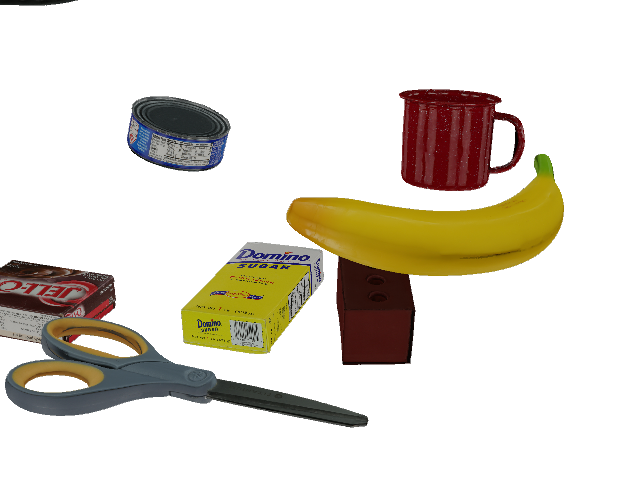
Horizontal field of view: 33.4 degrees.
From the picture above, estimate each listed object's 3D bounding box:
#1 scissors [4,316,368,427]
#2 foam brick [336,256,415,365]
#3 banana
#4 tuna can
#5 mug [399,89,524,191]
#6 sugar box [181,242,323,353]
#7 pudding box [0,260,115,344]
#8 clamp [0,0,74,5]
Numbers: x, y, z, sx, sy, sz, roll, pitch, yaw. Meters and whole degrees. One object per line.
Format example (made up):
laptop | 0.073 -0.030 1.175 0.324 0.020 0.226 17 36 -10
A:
scissors | -0.084 0.084 0.575 0.202 0.016 0.096 17 29 29
foam brick | 0.040 0.050 0.799 0.053 0.051 0.078 -1 32 -3
banana | 0.076 -0.008 0.620 0.197 0.037 0.070 -10 43 -32
tuna can | -0.123 -0.092 0.922 0.086 0.034 0.086 13 26 -6
mug | 0.128 -0.092 0.979 0.117 0.081 0.093 6 16 13
sugar box | -0.067 0.055 1.118 0.093 0.048 0.176 6 27 17
pudding box | -0.256 0.056 0.966 0.114 0.039 0.090 6 21 18
clamp | -0.127 -0.158 0.585 0.171 0.039 0.120 -11 25 -26
